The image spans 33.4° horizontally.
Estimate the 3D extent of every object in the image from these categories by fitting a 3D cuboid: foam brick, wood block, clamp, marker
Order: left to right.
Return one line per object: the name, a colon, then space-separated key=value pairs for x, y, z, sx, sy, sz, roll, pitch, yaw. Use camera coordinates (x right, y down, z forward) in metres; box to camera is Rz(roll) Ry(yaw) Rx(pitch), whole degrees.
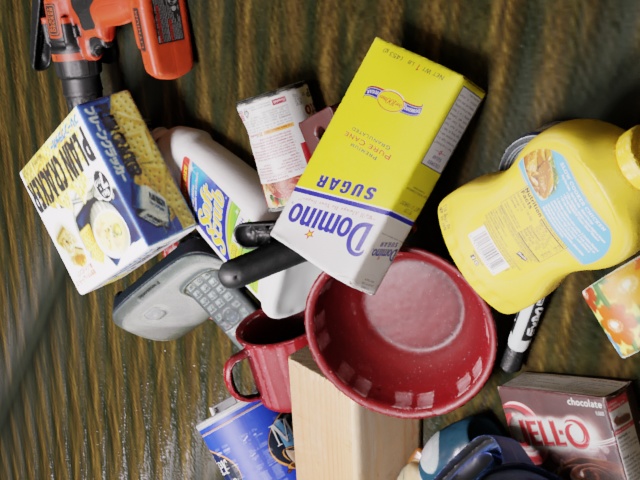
clamp: x=-0.311 y=-0.290 z=1.215 sx=0.165 sy=0.036 sz=0.210 roll=-5 pitch=106 yaw=47
clamp: x=-0.006 y=0.001 z=0.902 sx=0.172 sy=0.120 sz=0.039 roll=-12 pitch=114 yaw=16
foam brick: x=0.027 y=-0.076 z=0.896 sx=0.053 sy=0.051 sz=0.078 roll=-21 pitch=93 yaw=55
wood block: x=0.035 y=0.195 z=1.012 sx=0.091 sy=0.090 sz=0.206 roll=25 pitch=128 yaw=42
marker: x=0.162 y=0.060 z=0.830 sx=0.020 sy=0.020 sz=0.121 roll=40 pitch=138 yaw=31

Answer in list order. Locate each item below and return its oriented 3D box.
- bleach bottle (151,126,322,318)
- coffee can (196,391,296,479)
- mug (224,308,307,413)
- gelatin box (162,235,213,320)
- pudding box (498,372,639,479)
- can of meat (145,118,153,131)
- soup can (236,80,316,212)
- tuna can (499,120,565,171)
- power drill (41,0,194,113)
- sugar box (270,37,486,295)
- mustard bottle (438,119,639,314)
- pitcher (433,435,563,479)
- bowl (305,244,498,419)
bleach bottle: x=-0.095 y=-0.034 z=1.069 sx=0.251 sy=0.067 sz=0.103 roll=40 pitch=131 yaw=34
coffee can: x=-0.055 y=0.235 z=1.138 sx=0.140 sy=0.102 sz=0.103 roll=61 pitch=144 yaw=6
mug: x=-0.039 y=0.120 z=1.045 sx=0.093 sy=0.117 sz=0.081 roll=25 pitch=134 yaw=58
gelatin box: x=-0.141 y=0.040 z=1.198 sx=0.073 sy=0.030 sz=0.089 roll=12 pitch=118 yaw=48
pudding box: x=0.197 y=0.151 z=0.822 sx=0.114 sy=0.039 sz=0.090 roll=-5 pitch=105 yaw=53
can of meat: x=-0.203 y=-0.073 z=1.190 sx=0.084 sy=0.057 sz=0.102 roll=59 pitch=145 yaw=6
soup can: x=-0.029 y=-0.084 z=0.950 sx=0.069 sy=0.068 sz=0.102 roll=-6 pitch=104 yaw=53
tuna can: x=0.168 y=-0.039 z=0.753 sx=0.086 sy=0.033 sz=0.086 roll=29 pitch=131 yaw=40
power drill: x=-0.214 y=-0.205 z=1.100 sx=0.188 sy=0.057 sz=0.184 roll=9 pitch=115 yaw=40
sugar box: x=0.042 y=-0.057 z=0.815 sx=0.093 sy=0.048 sz=0.176 roll=32 pitch=94 yaw=37
mustard bottle: x=0.161 y=-0.024 z=0.688 sx=0.096 sy=0.058 sz=0.192 roll=60 pitch=144 yaw=5
pitcher: x=0.110 y=0.277 z=0.848 sx=0.145 sy=0.149 sz=0.243 roll=44 pitch=135 yaw=7
bowl: x=0.071 y=0.067 z=0.887 sx=0.162 sy=0.055 sz=0.162 roll=8 pitch=116 yaw=16
